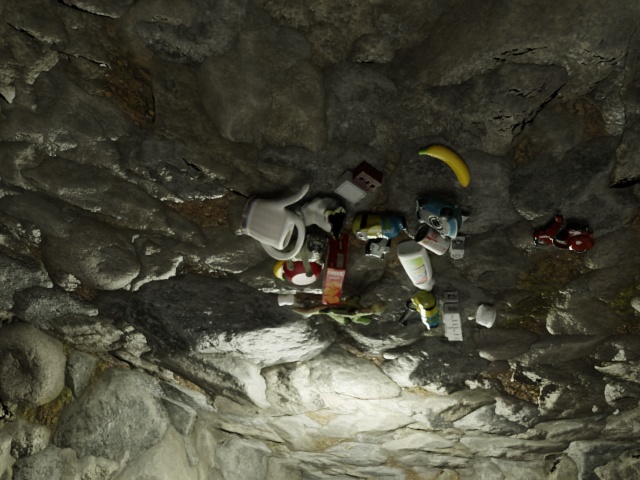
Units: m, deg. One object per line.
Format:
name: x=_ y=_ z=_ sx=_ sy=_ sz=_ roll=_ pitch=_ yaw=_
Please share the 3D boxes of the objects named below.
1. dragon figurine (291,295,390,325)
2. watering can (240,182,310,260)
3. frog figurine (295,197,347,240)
dragon figurine: x=0.061 y=0.257 z=1.933 sx=0.410 sy=0.123 sz=0.240 roll=-5 pitch=168 yaw=11
watering can: x=-0.145 y=-0.080 z=1.675 sx=0.225 sy=0.106 sz=0.339 roll=23 pitch=130 yaw=11
frog figurine: x=0.005 y=-0.085 z=1.689 sx=0.161 sy=0.124 sz=0.135 roll=23 pitch=163 yaw=44
